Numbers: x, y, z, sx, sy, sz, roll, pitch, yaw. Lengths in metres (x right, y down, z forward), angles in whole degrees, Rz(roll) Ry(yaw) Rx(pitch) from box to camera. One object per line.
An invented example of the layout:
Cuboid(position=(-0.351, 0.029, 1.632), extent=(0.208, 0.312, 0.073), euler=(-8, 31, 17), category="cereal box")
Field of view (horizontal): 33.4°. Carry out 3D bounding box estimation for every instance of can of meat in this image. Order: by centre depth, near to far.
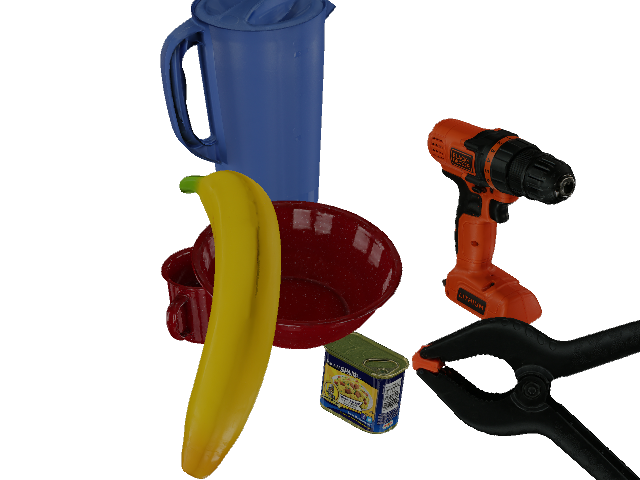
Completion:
Cuboid(position=(0.048, 0.165, 1.234), extent=(0.102, 0.084, 0.057), euler=(25, 30, 36), category="can of meat")

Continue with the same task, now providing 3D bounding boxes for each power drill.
Cuboid(position=(0.173, -0.013, 1.017), extent=(0.057, 0.188, 0.185), euler=(-16, 26, -25), category="power drill")

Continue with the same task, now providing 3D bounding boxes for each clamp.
Cuboid(position=(0.146, 0.105, 0.701), extent=(0.172, 0.120, 0.039), euler=(3, -1, 20), category="clamp")

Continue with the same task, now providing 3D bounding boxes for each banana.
Cuboid(position=(-0.049, 0.031, 0.592), extent=(0.037, 0.198, 0.070), euler=(20, -42, -29), category="banana")

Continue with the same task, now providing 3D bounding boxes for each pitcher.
Cuboid(position=(-0.067, -0.134, 1.101), extent=(0.149, 0.243, 0.145), euler=(7, 35, 12), category="pitcher")

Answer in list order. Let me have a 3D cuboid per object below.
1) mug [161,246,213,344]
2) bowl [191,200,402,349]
Cuboid(position=(-0.135, 0.069, 1.199), extent=(0.093, 0.081, 0.117), euler=(12, 33, 22), category="mug")
Cuboid(position=(-0.019, 0.034, 0.830), extent=(0.162, 0.055, 0.162), euler=(3, 35, -2), category="bowl")
